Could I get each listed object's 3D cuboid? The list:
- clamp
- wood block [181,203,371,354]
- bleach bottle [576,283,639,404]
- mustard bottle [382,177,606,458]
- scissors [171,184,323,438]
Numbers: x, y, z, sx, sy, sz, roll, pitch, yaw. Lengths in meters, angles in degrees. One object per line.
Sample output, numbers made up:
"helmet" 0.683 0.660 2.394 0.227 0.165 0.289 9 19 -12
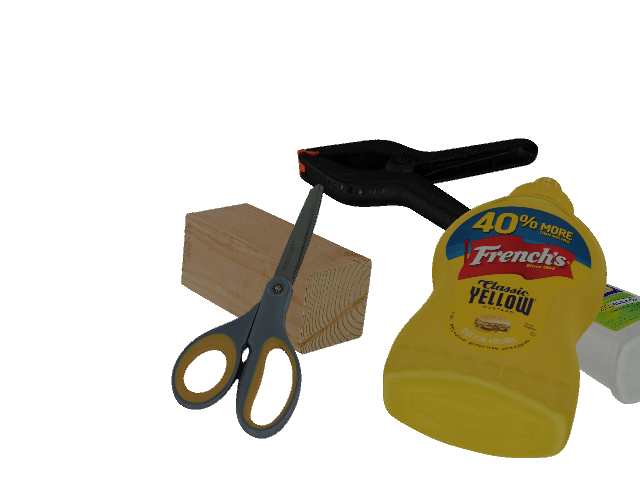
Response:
"clamp" 0.082 -0.060 0.944 0.210 0.036 0.164 13 35 28
"wood block" -0.052 0.036 1.148 0.090 0.090 0.206 -11 26 -41
"bleach bottle" 0.244 0.072 1.035 0.102 0.068 0.251 -16 22 -22
"mustard bottle" 0.107 0.028 0.591 0.096 0.058 0.191 11 43 18
"scissors" -0.049 0.043 0.741 0.096 0.201 0.016 -1 -35 6
